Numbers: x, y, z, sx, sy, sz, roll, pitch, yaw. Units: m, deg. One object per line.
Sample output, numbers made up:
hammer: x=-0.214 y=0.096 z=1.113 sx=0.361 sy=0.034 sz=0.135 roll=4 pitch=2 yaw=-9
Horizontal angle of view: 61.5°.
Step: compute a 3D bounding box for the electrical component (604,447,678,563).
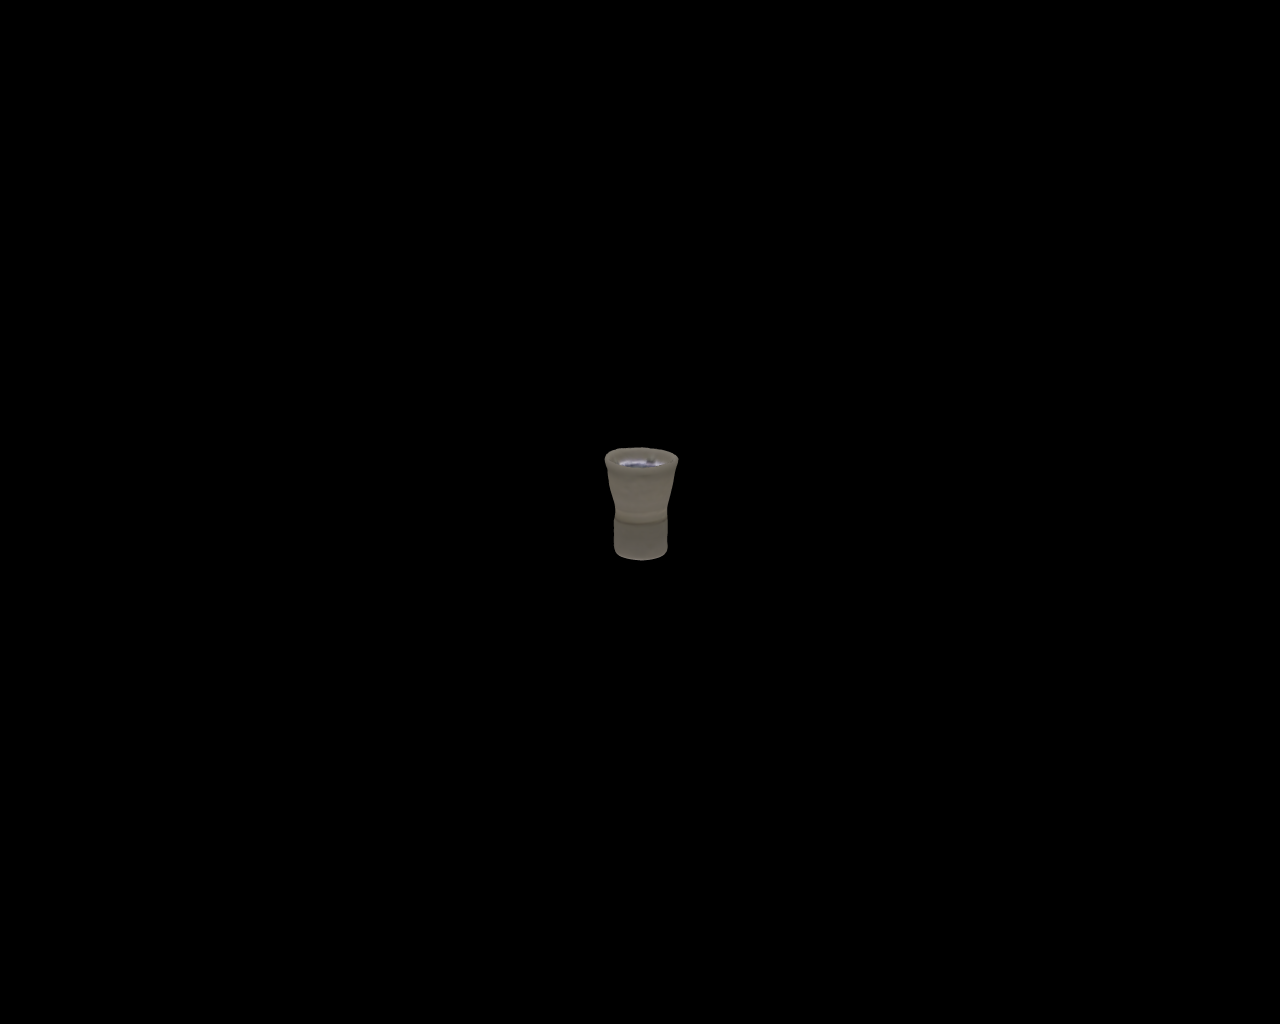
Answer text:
electrical component: x=0.001 y=-0.003 z=0.650 sx=0.044 sy=0.065 sz=0.044 roll=0 pitch=18 yaw=0
